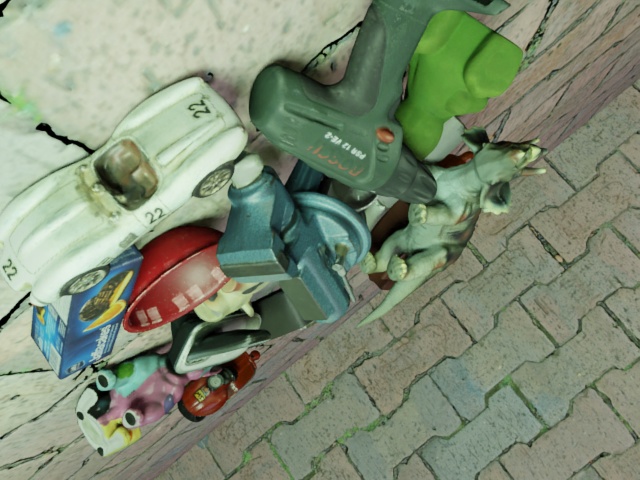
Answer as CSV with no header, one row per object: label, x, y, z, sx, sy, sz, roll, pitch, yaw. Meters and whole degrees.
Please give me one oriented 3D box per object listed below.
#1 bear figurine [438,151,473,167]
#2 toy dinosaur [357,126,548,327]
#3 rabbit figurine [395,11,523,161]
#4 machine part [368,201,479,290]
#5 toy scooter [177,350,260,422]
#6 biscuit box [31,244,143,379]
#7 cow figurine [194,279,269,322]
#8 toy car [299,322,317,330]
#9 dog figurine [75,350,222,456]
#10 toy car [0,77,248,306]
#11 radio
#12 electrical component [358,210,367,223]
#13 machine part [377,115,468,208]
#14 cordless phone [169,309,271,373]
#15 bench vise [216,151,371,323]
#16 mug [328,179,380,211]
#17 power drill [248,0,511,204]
bear figurine,0.227,-0.112,1.103,0.120,0.132,0.195,-34,148,-28
toy dinosaur,0.182,-0.018,0.822,0.192,0.131,0.404,-4,139,-24
rabbit figurine,0.120,-0.164,0.593,0.170,0.121,0.159,-56,180,24
machine part,0.182,-0.003,1.007,0.201,0.087,0.201,2,132,-49
toy scooter,-0.180,0.263,1.015,0.135,0.075,0.184,-43,169,17
biscuit box,-0.223,0.058,0.504,0.063,0.059,0.202,-27,162,-41
cow figurine,-0.099,0.038,0.736,0.195,0.085,0.127,-42,160,10
toy car,-0.041,0.144,1.189,0.162,0.103,0.109,-39,166,-11
dog figurine,-0.266,0.236,0.886,0.191,0.108,0.219,-48,166,31
toy car,-0.143,-0.035,0.385,0.202,0.073,0.056,-38,170,-5
radio,-0.084,0.134,0.973,0.230,0.073,0.131,-26,178,38
electrical component,-0.002,-0.002,0.813,0.134,0.058,0.115,-7,168,-10
machine part,0.142,-0.131,0.827,0.243,0.079,0.079,-44,166,15
cordless phone,-0.123,0.141,0.801,0.184,0.088,0.146,-15,172,38
bench vise,-0.020,-0.037,0.568,0.129,0.223,0.241,-17,-142,36
mug,0.059,-0.092,0.754,0.109,0.081,0.107,-50,177,8
power drill,0.067,-0.136,0.475,0.232,0.086,0.207,13,130,-33
